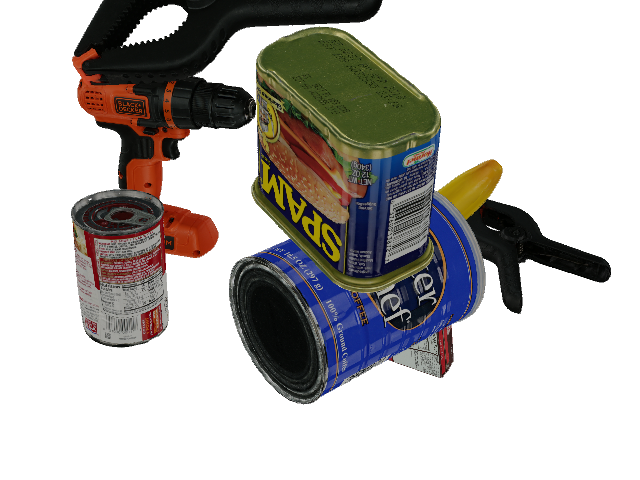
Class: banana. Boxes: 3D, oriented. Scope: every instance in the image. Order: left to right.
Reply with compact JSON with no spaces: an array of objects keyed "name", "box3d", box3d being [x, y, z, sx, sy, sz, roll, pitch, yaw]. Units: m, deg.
[{"name":"banana","box3d":[0.070,-0.008,0.912,0.198,0.037,0.069,-27,-18,10]}]

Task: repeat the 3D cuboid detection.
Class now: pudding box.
[{"name":"pudding box","box3d":[0.097,0.103,1.240,0.114,0.090,0.039,15,46,26]}]

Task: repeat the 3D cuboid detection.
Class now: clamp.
[{"name":"clamp","box3d":[-0.073,-0.166,0.744,0.210,0.165,0.036,-39,-20,-8]},{"name":"clamp","box3d":[0.209,0.006,1.081,0.120,0.039,0.171,-7,39,-19]}]

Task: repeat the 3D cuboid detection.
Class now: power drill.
[{"name":"power drill","box3d":[-0.146,-0.078,1.064,0.185,0.188,0.057,10,31,20]}]

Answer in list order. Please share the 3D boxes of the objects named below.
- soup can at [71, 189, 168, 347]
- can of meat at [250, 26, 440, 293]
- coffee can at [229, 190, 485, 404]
[{"name":"soup can","box3d":[-0.150,0.022,0.810,0.068,0.102,0.068,1,29,-1]},{"name":"can of meat","box3d":[0.010,-0.040,0.503,0.057,0.084,0.102,-24,49,-25]},{"name":"coffee can","box3d":[0.025,0.033,0.713,0.140,0.103,0.103,-25,13,-31]}]
